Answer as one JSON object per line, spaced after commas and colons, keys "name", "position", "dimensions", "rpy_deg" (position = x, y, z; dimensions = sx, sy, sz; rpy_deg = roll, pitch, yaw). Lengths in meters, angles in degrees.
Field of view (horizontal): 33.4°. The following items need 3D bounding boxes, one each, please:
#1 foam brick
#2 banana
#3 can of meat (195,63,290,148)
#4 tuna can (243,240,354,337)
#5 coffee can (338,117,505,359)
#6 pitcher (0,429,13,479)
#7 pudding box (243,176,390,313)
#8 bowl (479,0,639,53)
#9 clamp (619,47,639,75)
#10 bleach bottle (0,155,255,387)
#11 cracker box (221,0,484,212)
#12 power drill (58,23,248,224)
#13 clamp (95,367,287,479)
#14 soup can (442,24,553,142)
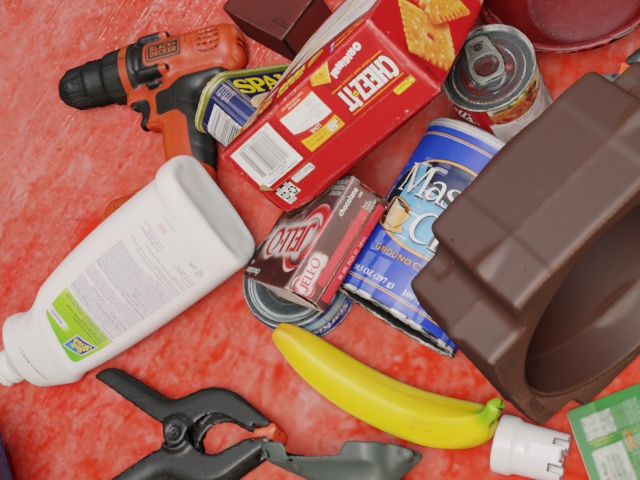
{"name": "foam brick", "position": [-0.034, -0.194, 0.921], "dimensions": [0.078, 0.051, 0.053], "rpy_deg": [35, 87, 31]}
{"name": "banana", "position": [0.051, 0.108, 0.758], "dimensions": [0.198, 0.069, 0.037], "rpy_deg": [14, 37, 36]}
{"name": "can of meat", "position": [-0.034, -0.093, 0.854], "dimensions": [0.084, 0.101, 0.057], "rpy_deg": [42, 128, 28]}
{"name": "tuna can", "position": [-0.016, 0.034, 0.833], "dimensions": [0.086, 0.033, 0.086], "rpy_deg": [-8, 66, 19]}
{"name": "coffee can", "position": [0.087, -0.002, 0.761], "dimensions": [0.103, 0.102, 0.140], "rpy_deg": [29, 84, 30]}
{"name": "pitcher", "position": [-0.269, 0.255, 0.799], "dimensions": [0.145, 0.149, 0.243], "rpy_deg": [-28, 64, -3]}
{"name": "pudding box", "position": [-0.005, 0.001, 0.763], "dimensions": [0.090, 0.039, 0.114], "rpy_deg": [-58, 15, -8]}
{"name": "bowl", "position": [0.199, -0.203, 0.818], "dimensions": [0.162, 0.055, 0.162], "rpy_deg": [-9, 67, 21]}
{"name": "clamp", "position": [0.292, -0.109, 0.645], "dimensions": [0.210, 0.036, 0.164], "rpy_deg": [-15, 66, 22]}
{"name": "bleach bottle", "position": [-0.176, 0.041, 0.858], "dimensions": [0.251, 0.068, 0.102], "rpy_deg": [-33, 97, 22]}
{"name": "cracker box", "position": [0.039, -0.134, 0.761], "dimensions": [0.164, 0.072, 0.213], "rpy_deg": [-37, 15, 41]}
{"name": "power drill", "position": [-0.149, -0.092, 0.928], "dimensions": [0.185, 0.057, 0.187], "rpy_deg": [-12, 66, 19]}
{"name": "clamp", "position": [-0.112, 0.163, 0.821], "dimensions": [0.172, 0.039, 0.120], "rpy_deg": [2, 73, 25]}
{"name": "soup can", "position": [0.134, -0.103, 0.780], "dimensions": [0.069, 0.102, 0.068], "rpy_deg": [-9, 67, 21]}
